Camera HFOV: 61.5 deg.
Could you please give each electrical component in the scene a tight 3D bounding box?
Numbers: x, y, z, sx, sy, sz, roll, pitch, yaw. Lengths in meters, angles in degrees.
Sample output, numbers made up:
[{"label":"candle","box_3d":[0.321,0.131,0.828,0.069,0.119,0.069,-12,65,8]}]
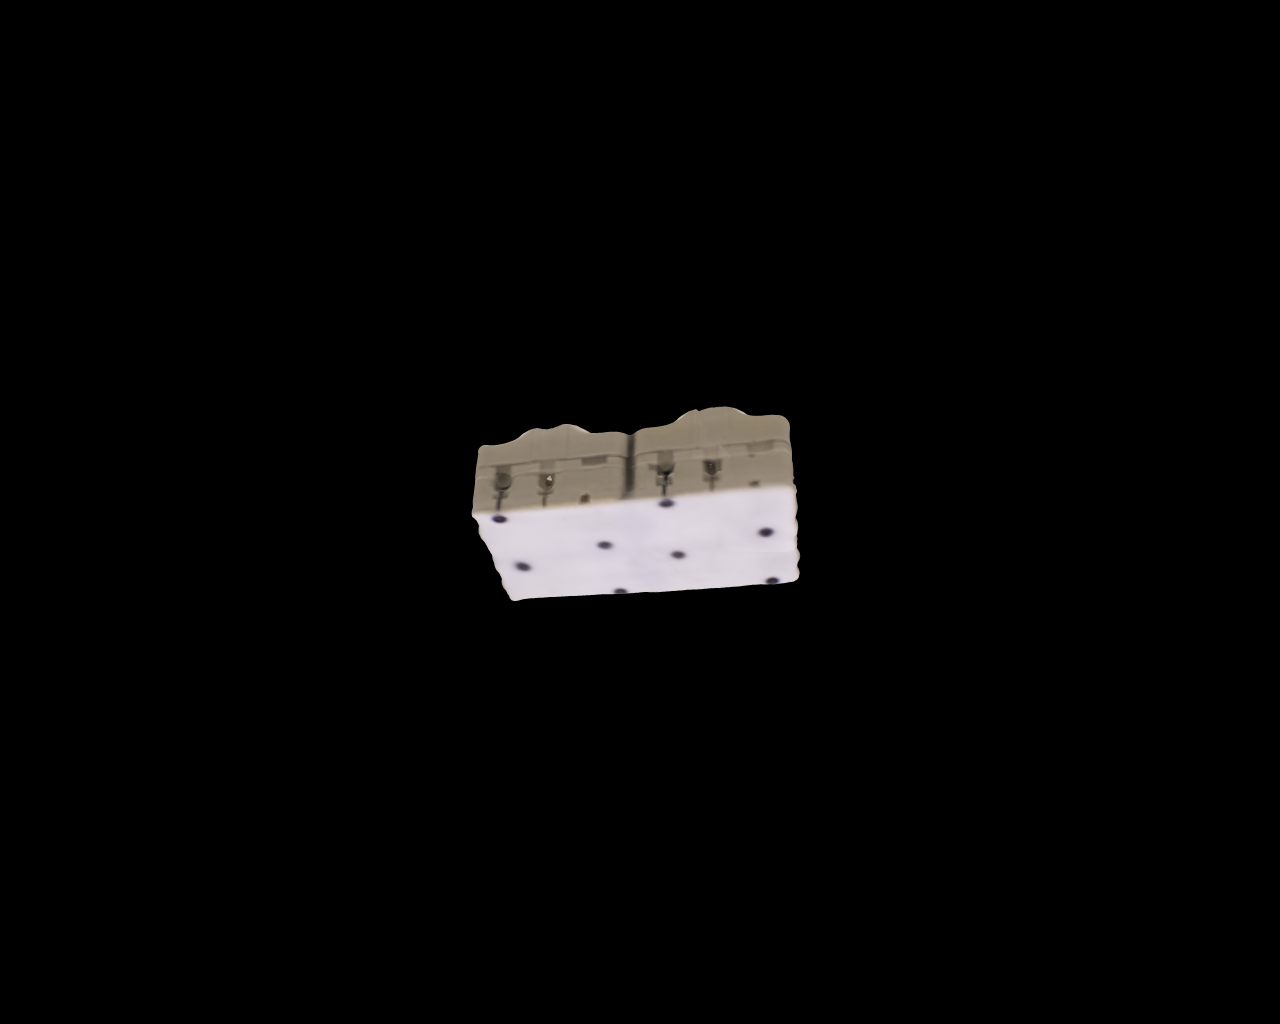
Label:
[{"label":"electrical component","box_3d":[0.001,-0.003,0.650,0.186,0.060,0.105,-5,-35,7]}]
